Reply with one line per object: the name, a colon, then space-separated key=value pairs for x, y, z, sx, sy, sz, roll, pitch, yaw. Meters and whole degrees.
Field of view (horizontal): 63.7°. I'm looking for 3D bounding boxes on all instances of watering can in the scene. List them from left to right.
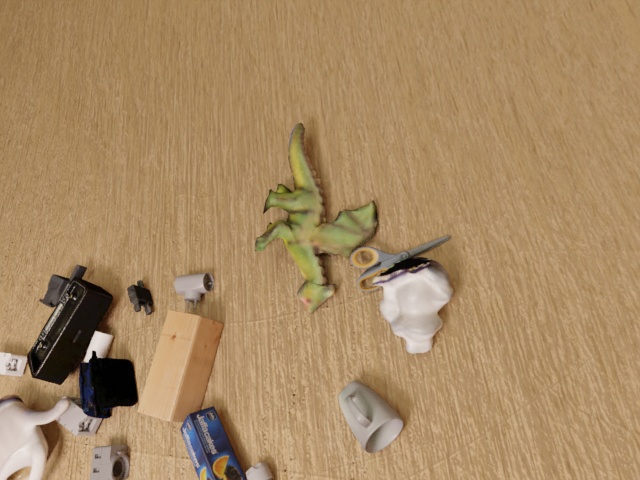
watering can: x=-0.658 y=0.431 z=1.136 sx=0.227 sy=0.103 sz=0.345 roll=36 pitch=103 yaw=30

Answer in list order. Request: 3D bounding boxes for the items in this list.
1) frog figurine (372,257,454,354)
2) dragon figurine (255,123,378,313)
frog figurine: x=0.178 y=0.116 z=0.933 sx=0.137 sy=0.123 sz=0.158 roll=-22 pitch=98 yaw=6
dragon figurine: x=0.003 y=-0.055 z=1.088 sx=0.243 sy=0.120 sz=0.415 roll=12 pitch=75 yaw=10
